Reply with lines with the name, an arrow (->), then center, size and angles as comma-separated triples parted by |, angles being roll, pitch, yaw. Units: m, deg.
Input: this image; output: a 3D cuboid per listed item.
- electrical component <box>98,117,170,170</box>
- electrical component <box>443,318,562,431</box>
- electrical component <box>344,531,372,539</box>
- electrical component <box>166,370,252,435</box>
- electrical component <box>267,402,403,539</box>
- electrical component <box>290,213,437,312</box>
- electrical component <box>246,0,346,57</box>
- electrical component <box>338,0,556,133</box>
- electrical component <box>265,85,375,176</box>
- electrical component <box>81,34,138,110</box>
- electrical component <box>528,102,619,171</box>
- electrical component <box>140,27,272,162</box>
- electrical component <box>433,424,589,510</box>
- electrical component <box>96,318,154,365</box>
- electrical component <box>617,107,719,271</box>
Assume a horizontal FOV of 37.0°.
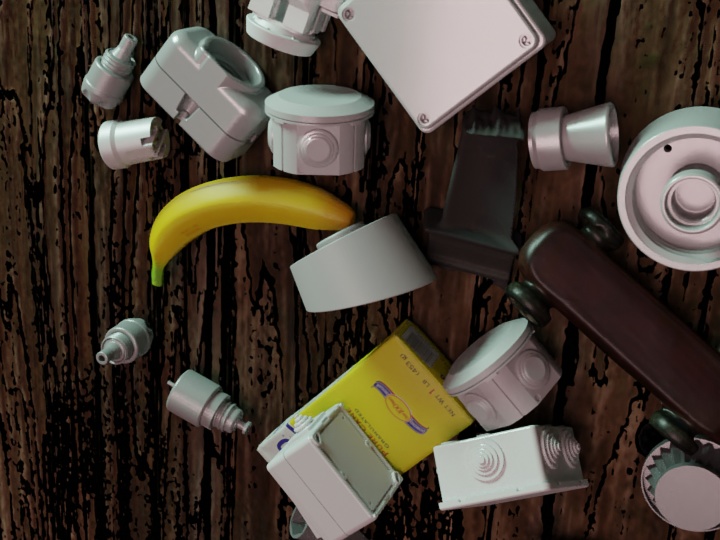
electrical component -> -0.183, -0.104, 0.876 | 0.046, 0.040, 0.040 | -7, 104, 18
electrical component -> 0.106, 0.077, 0.799 | 0.080, 0.080, 0.051 | -37, 96, 27
electrical component -> -0.003, 0.260, 0.921 | 0.055, 0.048, 0.066 | 43, 117, 12
electrical component -> -0.130, 0.118, 0.926 | 0.078, 0.040, 0.040 | 28, 115, 10
electrical component -> -0.026, 0.154, 0.834 | 0.061, 0.062, 0.096 | -38, 92, 30
electrical component -> 0.000, 0.000, 0.806 | 0.099, 0.099, 0.064 | -27, 89, 27
electrical component -> -0.049, -0.192, 0.784 | 0.078, 0.058, 0.057 | 27, 112, 12
electrical component -> 0.060, -0.171, 0.747 | 0.109, 0.056, 0.108 | -35, 92, 27
electrical component -> -0.030, -0.104, 0.793 | 0.080, 0.080, 0.051 | 10, 115, 18
electrical component -> -0.198, -0.162, 0.865 | 0.035, 0.035, 0.061 | 38, 114, 6
electrical component -> 0.148, -0.092, 0.745 | 0.055, 0.045, 0.045 | -2, 106, 23
electrical component -> -0.113, -0.139, 0.828 | 0.095, 0.054, 0.059 | 45, 117, 3
electrical component -> 0.113, 0.147, 0.808 | 0.100, 0.100, 0.048 | -18, 73, 28
electrical component -> -0.206, 0.065, 0.927 | 0.035, 0.061, 0.035 | 6, 109, 19
electrical component -> 0.224, -0.051, 0.719 | 0.108, 0.060, 0.108 | 7, 109, 20
